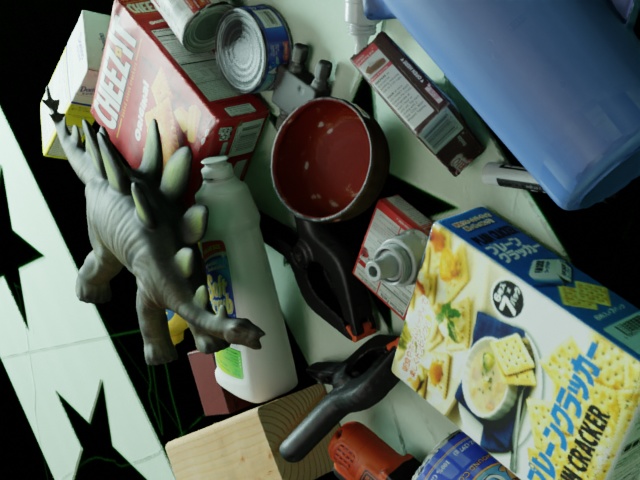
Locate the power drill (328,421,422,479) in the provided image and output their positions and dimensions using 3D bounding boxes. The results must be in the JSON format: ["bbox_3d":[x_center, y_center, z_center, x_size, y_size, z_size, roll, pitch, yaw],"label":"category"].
[{"bbox_3d":[0.060,0.291,1.024,0.185,0.057,0.188,39,121,25],"label":"power drill"}]

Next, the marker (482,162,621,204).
[{"bbox_3d":[0.177,-0.045,0.822,0.121,0.020,0.020,14,113,47],"label":"marker"}]

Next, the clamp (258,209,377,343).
[{"bbox_3d":[-0.007,0.001,1.036,0.210,0.036,0.165,54,146,22],"label":"clamp"}]

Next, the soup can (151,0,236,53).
[{"bbox_3d":[-0.136,-0.248,1.085,0.102,0.068,0.069,54,137,22],"label":"soup can"}]

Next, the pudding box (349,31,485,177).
[{"bbox_3d":[0.079,-0.106,0.849,0.039,0.113,0.090,-42,65,6],"label":"pudding box"}]

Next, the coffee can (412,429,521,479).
[{"bbox_3d":[0.154,0.234,0.878,0.140,0.102,0.103,37,128,37],"label":"coffee can"}]

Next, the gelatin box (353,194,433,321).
[{"bbox_3d":[0.073,0.015,0.957,0.073,0.030,0.089,42,130,32],"label":"gelatin box"}]

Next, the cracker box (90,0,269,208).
[{"bbox_3d":[-0.159,-0.137,1.146,0.214,0.071,0.164,50,136,27],"label":"cracker box"}]

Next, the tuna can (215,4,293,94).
[{"bbox_3d":[-0.067,-0.188,1.050,0.086,0.033,0.086,20,117,45],"label":"tuna can"}]

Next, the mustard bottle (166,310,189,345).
[{"bbox_3d":[-0.175,0.048,1.240,0.096,0.058,0.192,30,124,40],"label":"mustard bottle"}]

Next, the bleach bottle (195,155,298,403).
[{"bbox_3d":[-0.086,0.036,1.093,0.103,0.068,0.251,19,124,56],"label":"bleach bottle"}]

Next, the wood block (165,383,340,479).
[{"bbox_3d":[-0.072,0.230,1.154,0.207,0.090,0.090,-31,78,50],"label":"wood block"}]

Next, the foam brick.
[{"bbox_3d":[-0.106,0.153,1.198,0.051,0.052,0.078,-15,91,51],"label":"foam brick"}]

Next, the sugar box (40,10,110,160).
[{"bbox_3d":[-0.292,-0.184,1.293,0.177,0.048,0.093,-44,47,45],"label":"sugar box"}]

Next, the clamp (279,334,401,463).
[{"bbox_3d":[0.029,0.132,1.020,0.172,0.039,0.120,-38,27,30],"label":"clamp"}]

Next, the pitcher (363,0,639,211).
[{"bbox_3d":[0.150,-0.150,0.743,0.243,0.144,0.149,55,161,16],"label":"pitcher"}]
